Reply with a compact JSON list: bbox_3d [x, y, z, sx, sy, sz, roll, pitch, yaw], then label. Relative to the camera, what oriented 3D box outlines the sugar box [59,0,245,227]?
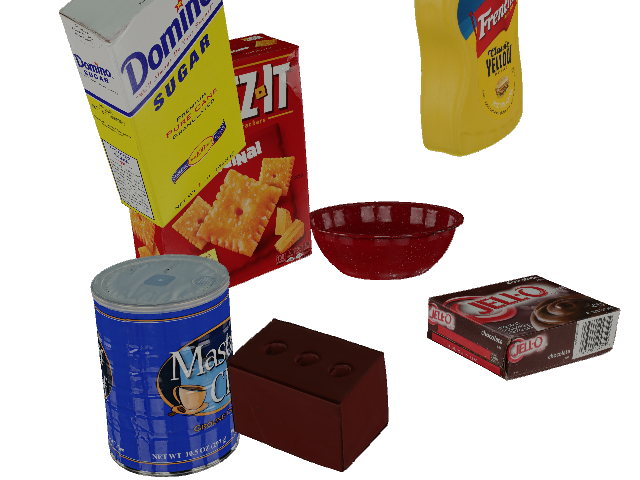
[{"bbox_3d":[-0.097,-0.096,0.666,0.048,0.093,0.176,31,-27,20],"label":"sugar box"}]

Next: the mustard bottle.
[{"bbox_3d":[0.105,-0.163,0.757,0.058,0.191,0.096,18,39,38],"label":"mustard bottle"}]

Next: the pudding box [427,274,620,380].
[{"bbox_3d":[0.149,0.062,0.792,0.113,0.039,0.090,-7,20,-33],"label":"pudding box"}]

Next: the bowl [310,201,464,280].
[{"bbox_3d":[0.064,0.002,1.077,0.162,0.055,0.162,-2,13,0],"label":"bowl"}]

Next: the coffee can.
[{"bbox_3d":[-0.117,0.093,0.817,0.103,0.140,0.103,-2,20,0],"label":"coffee can"}]

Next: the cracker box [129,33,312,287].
[{"bbox_3d":[-0.093,-0.064,0.972,0.163,0.214,0.072,-21,30,-32],"label":"cracker box"}]

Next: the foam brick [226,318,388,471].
[{"bbox_3d":[-0.007,0.088,0.613,0.078,0.051,0.052,14,33,28],"label":"foam brick"}]
